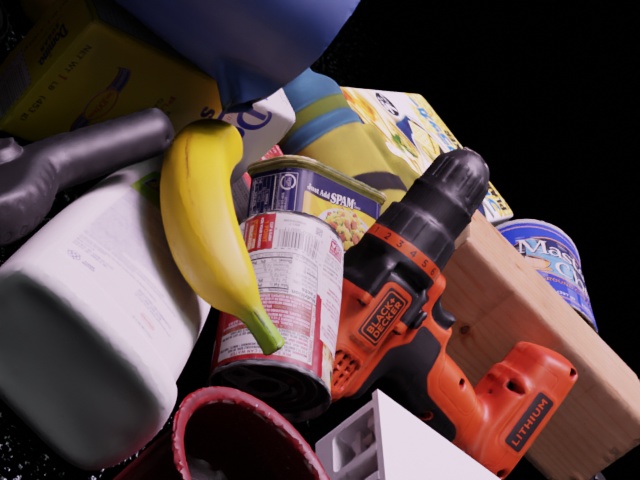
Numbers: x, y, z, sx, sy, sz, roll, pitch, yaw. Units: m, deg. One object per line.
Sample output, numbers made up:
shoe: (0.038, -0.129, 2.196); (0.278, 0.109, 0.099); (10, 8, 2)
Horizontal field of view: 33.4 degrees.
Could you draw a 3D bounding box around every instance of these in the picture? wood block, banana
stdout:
wood block: (0.148, 0.081, 0.810); (0.206, 0.091, 0.090); (45, 19, -11)
banana: (-0.058, -0.021, 0.568); (0.198, 0.037, 0.069); (-103, 167, -52)

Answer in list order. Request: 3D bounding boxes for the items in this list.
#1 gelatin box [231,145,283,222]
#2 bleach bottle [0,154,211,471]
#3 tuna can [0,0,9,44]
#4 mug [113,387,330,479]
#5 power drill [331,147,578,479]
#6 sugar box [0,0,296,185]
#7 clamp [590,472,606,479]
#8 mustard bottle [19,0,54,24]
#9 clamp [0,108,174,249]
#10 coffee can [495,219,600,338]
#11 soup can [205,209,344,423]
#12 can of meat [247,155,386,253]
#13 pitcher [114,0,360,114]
gelatin box: (-0.043, -0.037, 0.773); (0.073, 0.030, 0.089); (14, 40, -53)
bleach bottle: (-0.092, 0.014, 0.570); (0.102, 0.068, 0.250); (48, 20, -8)
tuna can: (-0.221, -0.133, 0.604); (0.086, 0.034, 0.086); (39, 24, -22)
mug: (-0.042, 0.131, 0.446); (0.117, 0.082, 0.093); (50, 23, 5)
power drill: (0.086, 0.058, 0.692); (0.187, 0.184, 0.057); (41, -5, -29)
sugar box: (-0.104, -0.083, 0.658); (0.175, 0.093, 0.048); (21, 36, -47)
clamp: (0.233, 0.254, 0.798); (0.164, 0.036, 0.210); (34, 26, -31)
mustard bottle: (-0.145, -0.151, 0.736); (0.191, 0.058, 0.096); (36, 32, -27)
clamp: (-0.145, -0.032, 0.511); (0.171, 0.120, 0.039); (-74, 158, -59)
coffee can: (0.183, 0.058, 0.929); (0.102, 0.103, 0.140); (42, 24, -16)
soup can: (-0.023, 0.042, 0.599); (0.068, 0.069, 0.102); (33, 47, -33)
can of meat: (-0.005, 0.001, 0.709); (0.101, 0.058, 0.084); (22, 67, -45)
pitcher: (-0.086, -0.197, 0.579); (0.242, 0.145, 0.149); (35, 21, -18)
